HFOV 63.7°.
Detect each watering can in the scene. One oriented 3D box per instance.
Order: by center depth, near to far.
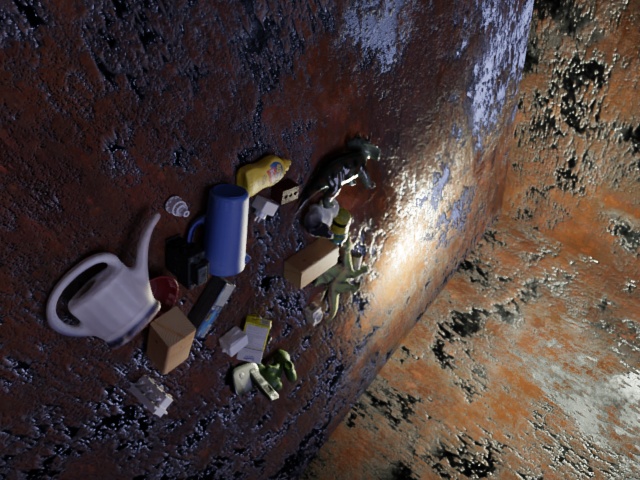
[{"bbox_3d":[-0.468,0.112,1.233,0.351,0.105,0.221,-42,117,-15],"label":"watering can"}]

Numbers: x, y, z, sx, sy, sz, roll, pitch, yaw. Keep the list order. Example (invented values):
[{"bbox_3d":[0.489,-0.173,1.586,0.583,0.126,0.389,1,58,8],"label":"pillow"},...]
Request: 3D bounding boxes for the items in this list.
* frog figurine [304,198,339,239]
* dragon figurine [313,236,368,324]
[{"bbox_3d":[0.006,-0.093,1.857,0.135,0.122,0.163,40,44,-47],"label":"frog figurine"},{"bbox_3d":[0.056,0.173,2.195,0.241,0.123,0.409,21,97,-43],"label":"dragon figurine"}]
